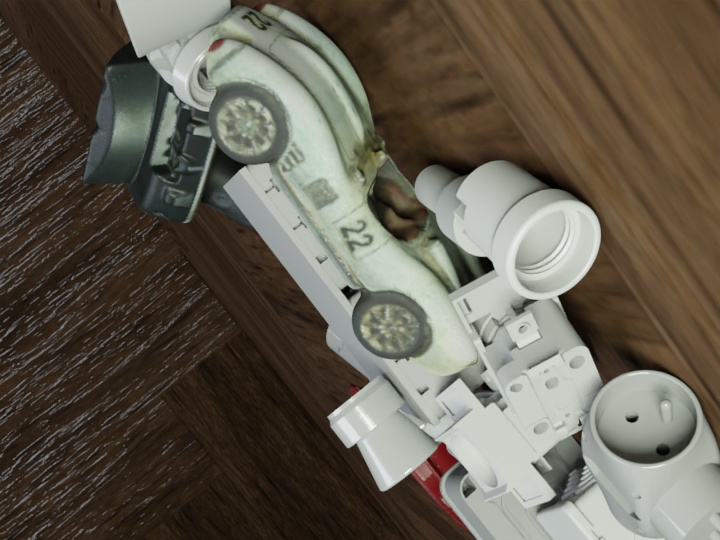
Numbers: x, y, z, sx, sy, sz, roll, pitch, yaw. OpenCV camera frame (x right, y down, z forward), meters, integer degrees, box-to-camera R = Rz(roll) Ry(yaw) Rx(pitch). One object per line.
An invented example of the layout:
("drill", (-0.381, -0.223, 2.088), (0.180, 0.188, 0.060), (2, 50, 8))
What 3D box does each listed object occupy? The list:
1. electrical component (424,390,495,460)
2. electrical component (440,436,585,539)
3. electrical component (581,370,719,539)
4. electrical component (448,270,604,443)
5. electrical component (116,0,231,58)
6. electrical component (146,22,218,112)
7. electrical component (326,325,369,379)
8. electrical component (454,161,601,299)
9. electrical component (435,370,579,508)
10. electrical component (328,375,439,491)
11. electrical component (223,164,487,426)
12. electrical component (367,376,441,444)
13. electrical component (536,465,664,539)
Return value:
("electrical component", (0.070, 0.104, 0.736), (0.079, 0.043, 0.077), (25, 164, 10))
("electrical component", (0.112, 0.149, 0.653), (0.113, 0.078, 0.057), (51, 167, 2))
("electrical component", (0.132, 0.090, 0.444), (0.079, 0.043, 0.077), (50, 171, 37))
("electrical component", (0.076, 0.037, 0.472), (0.081, 0.042, 0.063), (58, -175, -38))
("electrical component", (-0.093, -0.159, 0.495), (0.108, 0.060, 0.108), (159, 90, -83))
("electrical component", (-0.094, -0.131, 0.637), (0.057, 0.058, 0.078), (49, 170, 30))
("electrical component", (0.009, 0.054, 0.842), (0.047, 0.055, 0.055), (41, 166, 33))
("electrical component", (0.061, -0.017, 0.405), (0.046, 0.040, 0.040), (48, 171, 52))
("electrical component", (0.084, 0.090, 0.603), (0.081, 0.064, 0.042), (51, 161, 7))
("electrical component", (0.013, 0.097, 0.643), (0.055, 0.045, 0.045), (51, 170, 5))
("electrical component", (0.000, 0.000, 0.671), (0.186, 0.060, 0.105), (53, 170, -7))
("electrical component", (0.045, 0.099, 0.820), (0.061, 0.061, 0.096), (48, 169, 20))
("electrical component", (0.147, 0.148, 0.575), (0.099, 0.048, 0.099), (49, 170, 12))
